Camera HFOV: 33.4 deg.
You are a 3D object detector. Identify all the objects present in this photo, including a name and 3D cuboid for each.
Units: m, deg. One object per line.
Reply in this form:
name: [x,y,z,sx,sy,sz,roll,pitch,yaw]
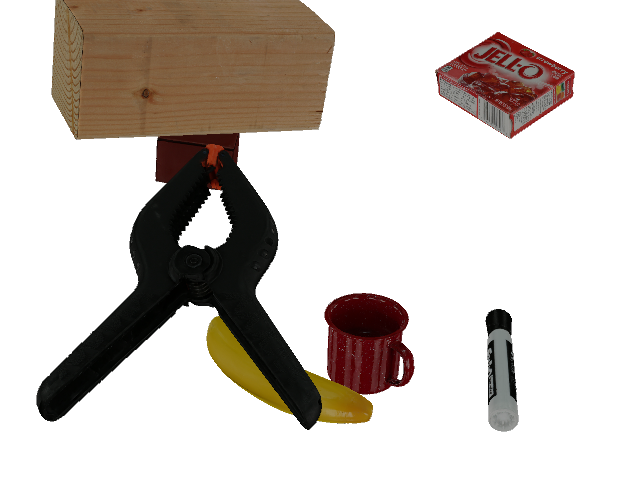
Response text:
mug: [0.058,0.122,1.185,0.117,0.081,0.093,27,37,36]
gelatin box: [0.151,-0.130,0.877,0.073,0.030,0.089,-33,49,-20]
clamp: [-0.067,0.028,0.662,0.164,0.210,0.036,7,-37,8]
wood block: [-0.104,-0.143,0.865,0.205,0.091,0.090,-5,33,-26]
banana: [-0.040,0.100,0.861,0.069,0.037,0.198,-20,32,-28]
foam brick: [-0.123,-0.089,1.079,0.078,0.051,0.053,8,34,1]
marker: [0.122,0.084,0.722,0.020,0.020,0.121,0,29,8]
